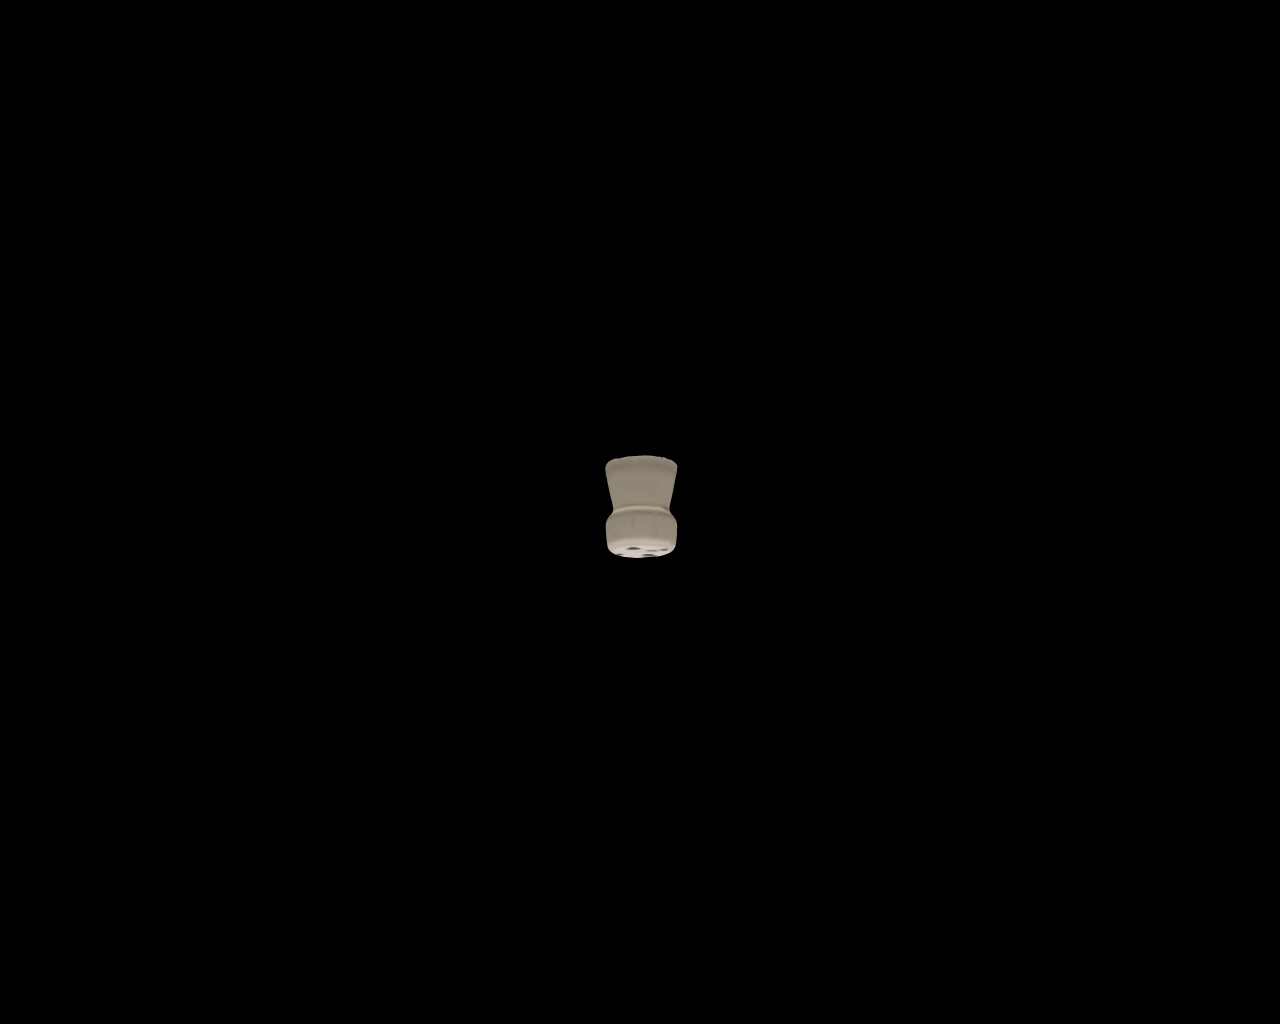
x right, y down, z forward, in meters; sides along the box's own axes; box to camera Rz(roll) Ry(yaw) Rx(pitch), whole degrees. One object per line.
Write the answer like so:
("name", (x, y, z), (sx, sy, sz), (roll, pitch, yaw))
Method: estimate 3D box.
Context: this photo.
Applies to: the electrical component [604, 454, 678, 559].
("electrical component", (0.001, -0.003, 0.650), (0.045, 0.055, 0.045), (0, -14, 0))
